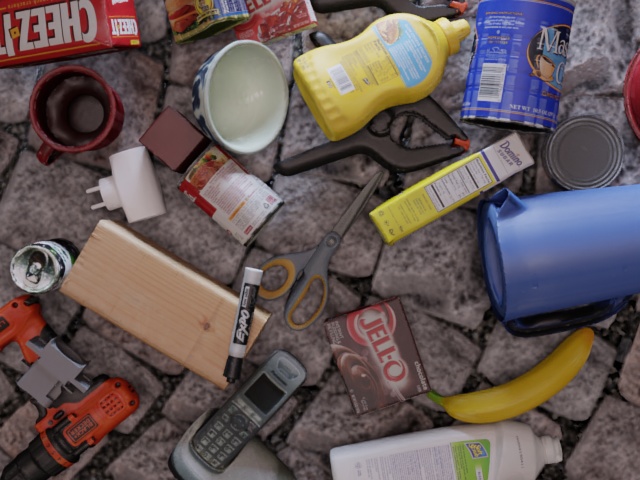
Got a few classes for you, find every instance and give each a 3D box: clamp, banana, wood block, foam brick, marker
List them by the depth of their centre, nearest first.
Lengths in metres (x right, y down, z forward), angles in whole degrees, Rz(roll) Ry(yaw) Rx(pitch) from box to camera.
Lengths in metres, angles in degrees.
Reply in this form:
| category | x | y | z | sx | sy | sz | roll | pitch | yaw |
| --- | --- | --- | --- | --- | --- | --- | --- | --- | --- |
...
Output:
| category | x | y | z | sx | sy | sz | roll | pitch | yaw |
| --- | --- | --- | --- | --- | --- | --- | --- | --- | --- |
| marker | -0.081 | 0.089 | 1.108 | 0.020 | 0.020 | 0.121 | 12 | 91 | 1 |
| wood block | -0.165 | 0.068 | 1.165 | 0.206 | 0.090 | 0.091 | 31 | 92 | 1 |
| foam brick | -0.157 | -0.108 | 1.165 | 0.053 | 0.078 | 0.051 | 42 | 91 | 0 |
| banana | 0.218 | 0.156 | 1.168 | 0.198 | 0.037 | 0.070 | -21 | 57 | 1 |
| clamp | 0.075 | -0.275 | 1.171 | 0.171 | 0.039 | 0.120 | 31 | 103 | 4 |
| clamp | 0.058 | -0.120 | 1.175 | 0.210 | 0.036 | 0.164 | 22 | 88 | 2 |

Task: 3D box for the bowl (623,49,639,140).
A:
| category | x | y | z | sx | sy | sz | roll | pitch | yaw |
| --- | --- | --- | --- | --- | --- | --- | --- | --- | --- |
| bowl | 0.415 | -0.161 | 1.153 | 0.162 | 0.055 | 0.162 | 0 | 92 | 2 |

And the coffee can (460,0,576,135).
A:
| category | x | y | z | sx | sy | sz | roll | pitch | yaw |
| --- | --- | --- | --- | --- | --- | --- | --- | --- | --- |
| coffee can | 0.210 | -0.189 | 1.136 | 0.103 | 0.103 | 0.140 | 9 | 92 | 2 |

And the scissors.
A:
| category | x | y | z | sx | sy | sz | roll | pitch | yaw |
| --- | --- | --- | --- | --- | --- | --- | --- | --- | --- |
| scissors | -0.008 | 0.001 | 1.193 | 0.096 | 0.016 | 0.202 | 21 | 92 | 1 |

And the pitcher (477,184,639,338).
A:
| category | x | y | z | sx | sy | sz | roll | pitch | yaw |
| --- | --- | --- | --- | --- | --- | --- | --- | --- | --- |
| pitcher | 0.294 | 0.014 | 1.136 | 0.243 | 0.149 | 0.145 | -8 | 76 | -1 |

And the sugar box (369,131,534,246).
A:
| category | x | y | z | sx | sy | sz | roll | pitch | yaw |
| --- | --- | --- | --- | --- | --- | --- | --- | --- | --- |
| sugar box | 0.138 | -0.055 | 1.148 | 0.176 | 0.093 | 0.048 | -32 | 91 | 2 |

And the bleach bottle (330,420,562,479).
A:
| category | x | y | z | sx | sy | sz | roll | pitch | yaw |
| --- | --- | --- | --- | --- | --- | --- | --- | --- | --- |
| bleach bottle | 0.141 | 0.258 | 1.174 | 0.251 | 0.068 | 0.102 | -9 | 89 | 0 |

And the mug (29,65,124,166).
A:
| category | x | y | z | sx | sy | sz | roll | pitch | yaw |
| --- | --- | --- | --- | --- | --- | --- | --- | --- | --- |
| mug | -0.268 | -0.130 | 1.166 | 0.093 | 0.081 | 0.117 | 35 | 92 | 0 |

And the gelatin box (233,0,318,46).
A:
| category | x | y | z | sx | sy | sz | roll | pitch | yaw |
| --- | --- | --- | --- | --- | --- | --- | --- | --- | --- |
| gelatin box | -0.056 | -0.255 | 1.170 | 0.089 | 0.030 | 0.073 | -18 | 92 | 17 |

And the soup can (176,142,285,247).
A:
| category | x | y | z | sx | sy | sz | roll | pitch | yaw |
| --- | --- | --- | --- | --- | --- | --- | --- | --- | --- |
| soup can | -0.097 | -0.050 | 1.170 | 0.102 | 0.068 | 0.068 | 41 | 93 | 0 |

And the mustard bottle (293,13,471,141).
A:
| category | x | y | z | sx | sy | sz | roll | pitch | yaw |
| --- | --- | --- | --- | --- | --- | --- | --- | --- | --- |
| mustard bottle | 0.074 | -0.187 | 1.135 | 0.191 | 0.058 | 0.096 | -27 | 76 | -7 |

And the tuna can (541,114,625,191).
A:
| category | x | y | z | sx | sy | sz | roll | pitch | yaw |
| --- | --- | --- | --- | --- | --- | --- | --- | --- | --- |
| tuna can | 0.287 | -0.094 | 1.170 | 0.086 | 0.034 | 0.086 | 0 | 92 | 2 |

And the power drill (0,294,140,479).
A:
| category | x | y | z | sx | sy | sz | roll | pitch | yaw |
| --- | --- | --- | --- | --- | --- | --- | --- | --- | --- |
| power drill | -0.323 | 0.170 | 1.192 | 0.184 | 0.057 | 0.187 | -38 | 93 | -1 |

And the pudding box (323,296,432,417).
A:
| category | x | y | z | sx | sy | sz | roll | pitch | yaw |
| --- | --- | --- | --- | --- | --- | --- | --- | --- | --- |
| pudding box | 0.064 | 0.128 | 1.183 | 0.090 | 0.039 | 0.113 | -20 | 90 | 3 |

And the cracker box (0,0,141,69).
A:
| category | x | y | z | sx | sy | sz | roll | pitch | yaw |
| --- | --- | --- | --- | --- | --- | --- | --- | --- | --- |
| cracker box | -0.292 | -0.299 | 1.134 | 0.164 | 0.072 | 0.214 | -5 | 98 | 22 |

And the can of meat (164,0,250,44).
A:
| category | x | y | z | sx | sy | sz | roll | pitch | yaw |
| --- | --- | --- | --- | --- | --- | --- | --- | --- | --- |
| can of meat | -0.127 | -0.265 | 1.150 | 0.057 | 0.102 | 0.084 | -20 | 96 | -39 |
